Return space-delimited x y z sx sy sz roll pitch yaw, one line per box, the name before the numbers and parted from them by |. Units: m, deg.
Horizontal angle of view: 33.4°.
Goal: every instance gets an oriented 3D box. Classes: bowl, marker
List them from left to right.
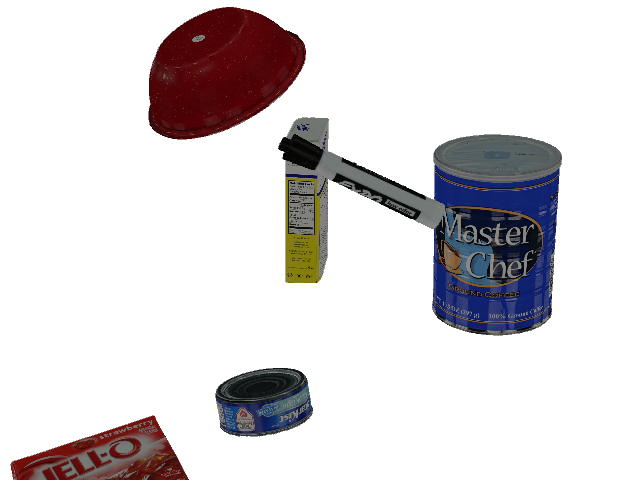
bowl | -0.098 -0.164 0.975 0.162 0.055 0.162 -18 38 15
marker | 0.028 -0.041 0.724 0.121 0.020 0.020 25 -4 -9

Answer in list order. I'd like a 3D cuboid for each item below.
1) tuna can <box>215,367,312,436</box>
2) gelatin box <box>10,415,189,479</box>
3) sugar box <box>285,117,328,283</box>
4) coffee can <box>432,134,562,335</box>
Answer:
tuna can | -0.051 0.145 0.966 0.086 0.034 0.086 -8 12 2
gelatin box | -0.124 0.141 0.604 0.089 0.030 0.073 -15 28 -20
sugar box | -0.016 -0.047 1.243 0.048 0.176 0.093 1 22 7
coffee can | 0.145 -0.007 0.889 0.103 0.140 0.103 -2 23 1
